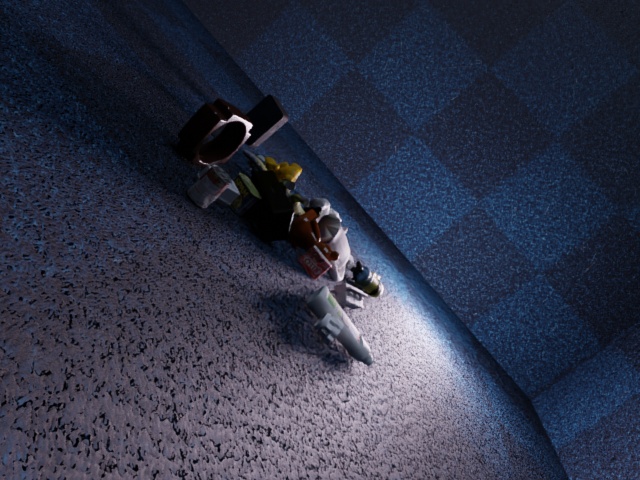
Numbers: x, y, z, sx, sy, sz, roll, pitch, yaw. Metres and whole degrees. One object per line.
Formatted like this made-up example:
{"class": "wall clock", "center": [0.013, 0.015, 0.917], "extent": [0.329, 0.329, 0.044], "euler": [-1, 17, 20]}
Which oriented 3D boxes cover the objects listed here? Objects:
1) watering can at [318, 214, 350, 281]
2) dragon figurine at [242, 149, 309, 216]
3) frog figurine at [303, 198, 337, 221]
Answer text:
{"class": "watering can", "center": [0.055, -0.005, 1.944], "extent": [0.356, 0.104, 0.219], "euler": [-82, 157, -51]}
{"class": "dragon figurine", "center": [-0.149, -0.173, 1.986], "extent": [0.412, 0.122, 0.241], "euler": [52, -4, 7]}
{"class": "frog figurine", "center": [0.006, -0.107, 2.123], "extent": [0.123, 0.136, 0.160], "euler": [23, 17, 34]}
